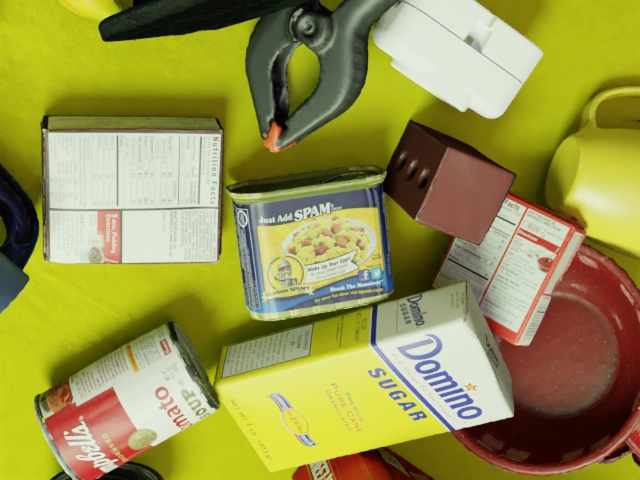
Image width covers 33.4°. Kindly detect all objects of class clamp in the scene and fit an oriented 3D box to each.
[{"bbox_3d":[-0.007,-0.140,0.652,0.120,0.039,0.172,37,111,18],"label":"clamp"}]

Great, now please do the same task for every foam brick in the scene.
[{"bbox_3d":[0.081,-0.038,0.694,0.051,0.078,0.053,21,102,-20],"label":"foam brick"}]

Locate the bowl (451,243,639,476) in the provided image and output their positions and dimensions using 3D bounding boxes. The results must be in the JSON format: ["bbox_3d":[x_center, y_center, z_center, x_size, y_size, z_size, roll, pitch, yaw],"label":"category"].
[{"bbox_3d":[0.155,0.079,0.734,0.162,0.162,0.055,-59,152,9],"label":"bowl"}]

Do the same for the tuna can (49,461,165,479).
[{"bbox_3d":[-0.143,0.180,0.709,0.086,0.086,0.034,-3,106,-12],"label":"tuna can"}]

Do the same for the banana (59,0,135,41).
[{"bbox_3d":[-0.136,-0.215,0.612,0.069,0.037,0.198,-8,113,-33],"label":"banana"}]

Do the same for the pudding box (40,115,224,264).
[{"bbox_3d":[-0.118,-0.031,0.672,0.113,0.039,0.090,-1,108,-15],"label":"pudding box"}]

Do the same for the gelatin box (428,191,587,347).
[{"bbox_3d":[0.124,0.015,0.709,0.030,0.073,0.089,13,104,-60],"label":"gelatin box"}]

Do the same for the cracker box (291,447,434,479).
[{"bbox_3d":[0.092,0.234,0.738,0.213,0.164,0.072,36,99,-20],"label":"cracker box"}]

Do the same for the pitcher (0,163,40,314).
[{"bbox_3d":[-0.281,-0.027,0.590,0.145,0.149,0.242,-37,103,8],"label":"pitcher"}]

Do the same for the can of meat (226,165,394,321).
[{"bbox_3d":[-0.004,0.001,0.692,0.102,0.057,0.084,-9,102,-10],"label":"can of meat"}]

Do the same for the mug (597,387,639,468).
[{"bbox_3d":[0.234,0.116,0.776,0.117,0.093,0.081,-40,107,14],"label":"mug"}]

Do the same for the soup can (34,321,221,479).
[{"bbox_3d":[-0.125,0.106,0.699,0.102,0.068,0.068,-29,112,-3],"label":"soup can"}]

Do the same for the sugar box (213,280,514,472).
[{"bbox_3d":[0.029,0.093,0.702,0.176,0.048,0.093,-16,125,20],"label":"sugar box"}]
